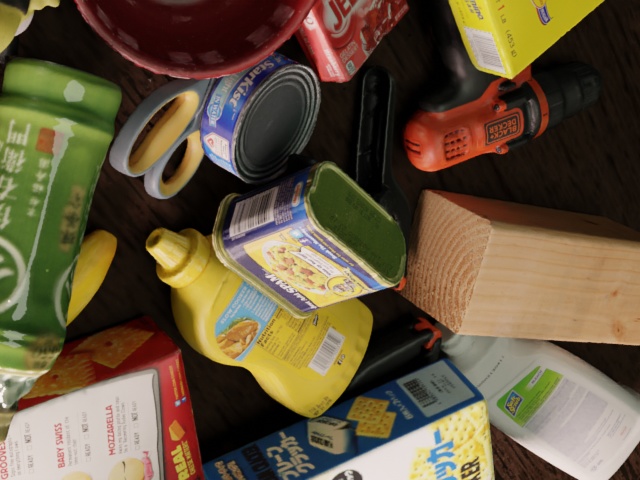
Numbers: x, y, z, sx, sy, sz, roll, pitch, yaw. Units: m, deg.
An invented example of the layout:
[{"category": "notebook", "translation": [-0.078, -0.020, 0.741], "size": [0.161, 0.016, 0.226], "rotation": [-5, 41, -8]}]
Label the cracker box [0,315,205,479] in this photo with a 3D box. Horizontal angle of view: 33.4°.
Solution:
[{"category": "cracker box", "translation": [-0.188, 0.164, 0.712], "size": [0.213, 0.072, 0.164], "rotation": [-19, 118, -23]}]

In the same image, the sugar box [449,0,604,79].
[{"category": "sugar box", "translation": [0.163, -0.198, 0.722], "size": [0.176, 0.048, 0.093], "rotation": [-40, 127, -16]}]

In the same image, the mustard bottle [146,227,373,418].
[{"category": "mustard bottle", "translation": [-0.048, 0.046, 0.755], "size": [0.191, 0.058, 0.096], "rotation": [38, 78, -37]}]

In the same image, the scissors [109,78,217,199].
[{"category": "scissors", "translation": [-0.064, -0.104, 0.704], "size": [0.201, 0.016, 0.096], "rotation": [-48, 157, -27]}]

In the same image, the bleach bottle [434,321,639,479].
[{"category": "bleach bottle", "translation": [0.189, 0.126, 0.936], "size": [0.250, 0.068, 0.102], "rotation": [37, 89, -35]}]

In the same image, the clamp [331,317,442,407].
[{"category": "clamp", "translation": [0.034, 0.158, 0.867], "size": [0.210, 0.036, 0.164], "rotation": [-49, 128, -1]}]

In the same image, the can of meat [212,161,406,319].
[{"category": "can of meat", "translation": [-0.005, 0.001, 0.700], "size": [0.102, 0.084, 0.057], "rotation": [39, 47, -34]}]

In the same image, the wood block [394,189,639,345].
[{"category": "wood block", "translation": [0.175, 0.024, 0.865], "size": [0.205, 0.091, 0.090], "rotation": [6, 106, -33]}]

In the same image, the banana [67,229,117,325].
[{"category": "banana", "translation": [-0.214, 0.054, 0.669], "size": [0.197, 0.037, 0.069], "rotation": [-20, 121, -23]}]

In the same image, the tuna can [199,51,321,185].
[{"category": "tuna can", "translation": [-0.039, -0.082, 0.703], "size": [0.086, 0.034, 0.086], "rotation": [-40, 147, -33]}]

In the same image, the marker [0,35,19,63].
[{"category": "marker", "translation": [-0.177, -0.162, 0.613], "size": [0.020, 0.020, 0.121], "rotation": [2, 109, -32]}]

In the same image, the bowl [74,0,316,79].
[{"category": "bowl", "translation": [-0.078, -0.181, 0.635], "size": [0.162, 0.055, 0.162], "rotation": [-7, 112, -19]}]

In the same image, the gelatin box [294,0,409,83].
[{"category": "gelatin box", "translation": [0.016, -0.159, 0.709], "size": [0.089, 0.030, 0.073], "rotation": [-52, 129, -31]}]

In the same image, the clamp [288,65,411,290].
[{"category": "clamp", "translation": [0.037, -0.038, 0.778], "size": [0.120, 0.039, 0.171], "rotation": [-52, 142, -24]}]

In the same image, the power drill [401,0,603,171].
[{"category": "power drill", "translation": [0.136, -0.157, 0.786], "size": [0.184, 0.057, 0.187], "rotation": [-23, 119, -26]}]
